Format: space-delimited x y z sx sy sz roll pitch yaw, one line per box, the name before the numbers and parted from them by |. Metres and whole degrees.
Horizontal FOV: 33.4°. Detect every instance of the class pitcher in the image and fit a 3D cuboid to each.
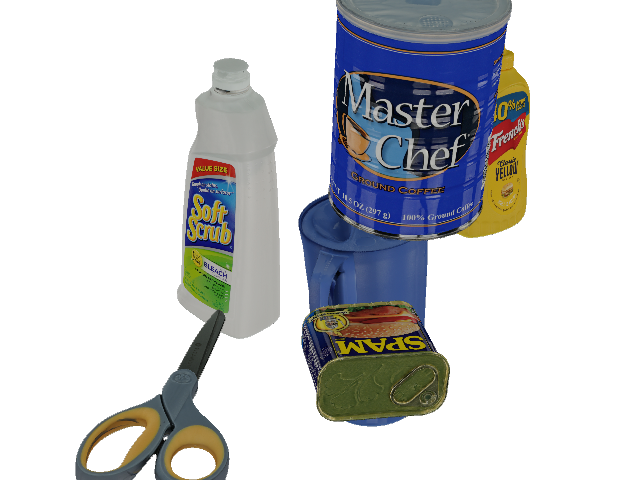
pitcher | 0.046 0.080 1.126 0.149 0.243 0.145 -13 31 -14

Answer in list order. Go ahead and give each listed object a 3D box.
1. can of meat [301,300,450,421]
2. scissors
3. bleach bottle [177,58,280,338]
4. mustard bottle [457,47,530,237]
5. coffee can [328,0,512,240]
can of meat | 0.039 0.091 0.832 0.102 0.057 0.084 -3 27 -11
scissors | -0.074 0.102 0.674 0.096 0.016 0.201 16 30 21
bleach bottle | -0.081 -0.040 0.930 0.067 0.251 0.103 -28 44 -37
mustard bottle | 0.160 -0.104 1.015 0.096 0.192 0.058 -19 28 -37
coffee can | 0.058 -0.086 0.661 0.103 0.140 0.103 1 35 -1
